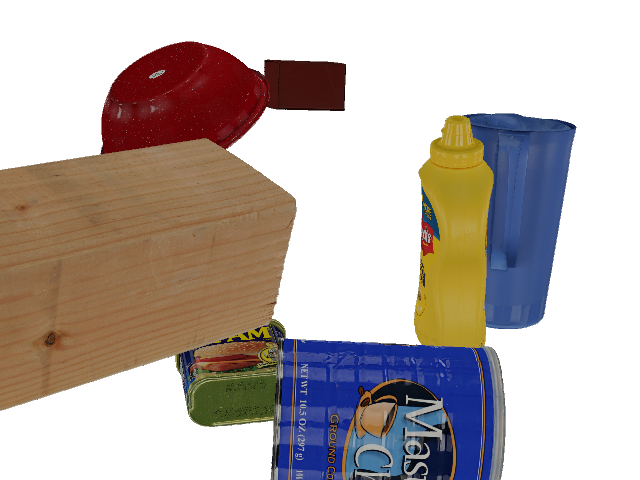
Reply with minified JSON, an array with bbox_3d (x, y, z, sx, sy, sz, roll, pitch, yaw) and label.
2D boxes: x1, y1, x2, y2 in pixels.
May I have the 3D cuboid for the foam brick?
[{"bbox_3d":[-0.017,-0.166,1.146,0.078,0.051,0.053,-1,12,-19],"label":"foam brick"}]

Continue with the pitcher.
[{"bbox_3d":[0.215,-0.023,1.235,0.149,0.243,0.145,-6,17,-32],"label":"pitcher"}]

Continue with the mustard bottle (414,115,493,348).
[{"bbox_3d":[0.106,-0.006,0.850,0.058,0.192,0.096,-1,26,0],"label":"mustard bottle"}]

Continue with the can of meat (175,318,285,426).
[{"bbox_3d":[-0.073,0.116,0.936,0.102,0.057,0.084,-5,27,-11],"label":"can of meat"}]

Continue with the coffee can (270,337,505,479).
[{"bbox_3d":[0.040,0.117,0.689,0.140,0.103,0.103,3,0,-2],"label":"coffee can"}]

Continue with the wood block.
[{"bbox_3d":[-0.123,0.013,0.580,0.205,0.091,0.090,-15,38,-43],"label":"wood block"}]

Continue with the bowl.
[{"bbox_3d":[-0.127,-0.122,0.911,0.162,0.055,0.162,-17,36,13],"label":"bowl"}]
